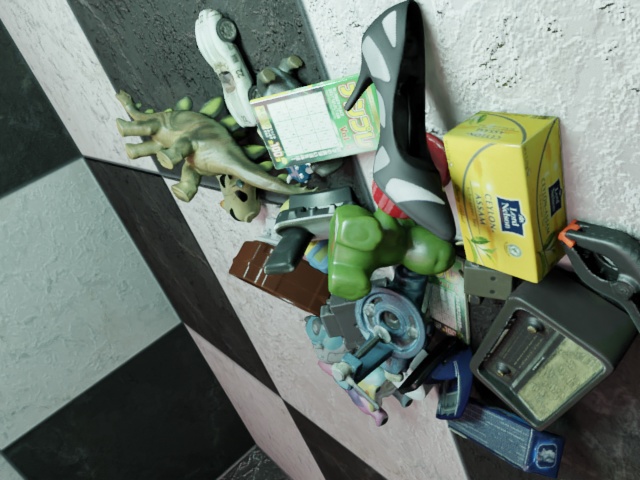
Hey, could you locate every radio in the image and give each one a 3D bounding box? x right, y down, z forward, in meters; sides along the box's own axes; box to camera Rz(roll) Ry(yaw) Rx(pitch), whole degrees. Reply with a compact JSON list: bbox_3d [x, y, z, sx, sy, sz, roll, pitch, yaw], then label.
[{"bbox_3d":[0.281,0.141,0.679,0.131,0.073,0.229,40,151,24],"label":"radio"}]

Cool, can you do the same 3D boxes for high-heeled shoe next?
[{"bbox_3d":[0.109,-0.131,0.569,0.145,0.086,0.249,-50,60,35],"label":"high-heeled shoe"}]

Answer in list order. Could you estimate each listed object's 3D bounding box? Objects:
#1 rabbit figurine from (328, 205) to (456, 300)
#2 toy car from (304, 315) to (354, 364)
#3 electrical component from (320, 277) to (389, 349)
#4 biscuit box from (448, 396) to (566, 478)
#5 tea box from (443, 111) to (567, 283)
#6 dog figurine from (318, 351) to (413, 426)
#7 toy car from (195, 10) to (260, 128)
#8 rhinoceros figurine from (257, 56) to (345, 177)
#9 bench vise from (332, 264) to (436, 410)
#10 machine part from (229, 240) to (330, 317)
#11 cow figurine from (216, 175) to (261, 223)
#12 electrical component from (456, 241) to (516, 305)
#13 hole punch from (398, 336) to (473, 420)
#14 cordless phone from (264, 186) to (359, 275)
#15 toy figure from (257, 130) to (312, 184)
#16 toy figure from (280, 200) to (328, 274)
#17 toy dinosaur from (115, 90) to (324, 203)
[{"bbox_3d":[0.099,0.014,0.754,0.159,0.170,0.121,-98,16,-72],"label":"rabbit figurine"},{"bbox_3d":[0.024,0.211,1.141,0.162,0.109,0.103,164,107,-67],"label":"toy car"},{"bbox_3d":[0.072,0.135,0.966,0.058,0.134,0.114,-83,-24,-57],"label":"electrical component"},{"bbox_3d":[0.280,0.296,0.830,0.059,0.062,0.203,17,174,-16],"label":"biscuit box"},{"bbox_3d":[0.204,-0.047,0.584,0.098,0.068,0.169,21,139,50],"label":"tea box"},{"bbox_3d":[0.086,0.286,1.165,0.219,0.108,0.191,32,148,44],"label":"dog figurine"},{"bbox_3d":[-0.150,-0.286,0.907,0.074,0.056,0.201,10,132,56],"label":"toy car"},{"bbox_3d":[-0.030,-0.182,0.812,0.190,0.073,0.112,54,153,-1],"label":"rhinoceros figurine"},{"bbox_3d":[0.093,0.155,0.810,0.129,0.240,0.223,34,130,22],"label":"bench vise"},{"bbox_3d":[-0.071,0.077,1.092,0.201,0.087,0.201,29,172,-19],"label":"machine part"},{"bbox_3d":[-0.165,-0.114,1.116,0.127,0.085,0.194,44,151,33],"label":"cow figurine"},{"bbox_3d":[0.217,0.040,0.705,0.078,0.045,0.102,1,131,25],"label":"electrical component"},{"bbox_3d":[0.202,0.225,0.867,0.092,0.116,0.142,39,163,12],"label":"hole punch"},{"bbox_3d":[-0.008,-0.006,0.834,0.147,0.184,0.088,-7,115,16],"label":"cordless phone"},{"bbox_3d":[-0.056,-0.165,0.892,0.064,0.058,0.154,-21,102,47],"label":"toy figure"},{"bbox_3d":[-0.002,-0.002,0.983,0.180,0.089,0.082,42,156,6],"label":"toy figure"},{"bbox_3d":[-0.206,-0.170,0.979,0.472,0.198,0.105,36,151,21],"label":"toy dinosaur"}]
